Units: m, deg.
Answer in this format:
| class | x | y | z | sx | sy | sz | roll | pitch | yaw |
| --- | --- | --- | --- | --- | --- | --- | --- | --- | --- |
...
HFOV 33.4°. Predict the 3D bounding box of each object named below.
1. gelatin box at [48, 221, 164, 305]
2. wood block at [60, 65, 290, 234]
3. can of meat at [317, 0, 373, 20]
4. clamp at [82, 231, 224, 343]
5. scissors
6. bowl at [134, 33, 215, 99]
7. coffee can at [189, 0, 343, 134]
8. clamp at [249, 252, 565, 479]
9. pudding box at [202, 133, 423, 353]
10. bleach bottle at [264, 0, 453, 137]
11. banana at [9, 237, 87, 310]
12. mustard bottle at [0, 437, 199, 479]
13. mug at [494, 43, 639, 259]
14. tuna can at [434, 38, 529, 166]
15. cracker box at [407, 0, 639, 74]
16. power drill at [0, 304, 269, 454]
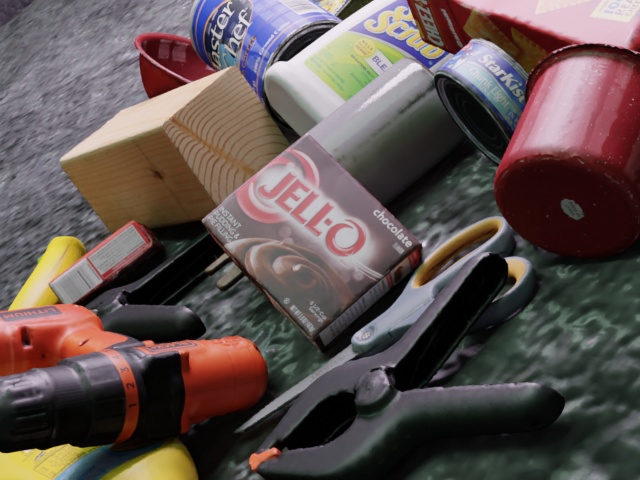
| class | x | y | z | sx | sy | sz | roll | pitch | yaw |
| --- | --- | --- | --- | --- | --- | --- | --- | --- | --- |
| gelatin box | -0.175 | 0.022 | 0.888 | 0.089 | 0.030 | 0.073 | -37 | -2 | -3 |
| wood block | -0.129 | -0.070 | 0.920 | 0.090 | 0.091 | 0.207 | -45 | 21 | -29 |
| can of meat | 0.014 | -0.194 | 1.020 | 0.084 | 0.057 | 0.102 | -4 | 41 | 50 |
| clamp | -0.144 | 0.052 | 0.820 | 0.210 | 0.036 | 0.164 | -23 | 20 | 29 |
| scissors | 0.043 | 0.059 | 0.605 | 0.201 | 0.016 | 0.096 | -42 | 26 | -11 |
| bowl | -0.106 | -0.139 | 1.010 | 0.162 | 0.162 | 0.055 | -107 | 38 | -63 |
| coffee can | -0.038 | -0.167 | 0.922 | 0.102 | 0.102 | 0.140 | -39 | 45 | -7 |
| clamp | 0.042 | 0.086 | 0.536 | 0.171 | 0.039 | 0.120 | -40 | 25 | 9 |
| pudding box | -0.004 | 0.001 | 0.668 | 0.090 | 0.039 | 0.113 | -41 | 68 | -8 |
| bleach bottle | 0.081 | -0.167 | 0.848 | 0.250 | 0.102 | 0.068 | -41 | -12 | -13 |
| banana | -0.244 | 0.040 | 0.958 | 0.070 | 0.037 | 0.198 | -53 | 13 | 17 |
| mustard bottle | -0.124 | 0.145 | 0.611 | 0.096 | 0.058 | 0.192 | -28 | 18 | -34 |
| mug | 0.139 | -0.039 | 0.584 | 0.081 | 0.093 | 0.117 | -61 | 4 | -33 |
| tuna can | 0.112 | -0.085 | 0.682 | 0.033 | 0.086 | 0.086 | -40 | 26 | -4 |
| cracker box | 0.181 | -0.177 | 0.709 | 0.164 | 0.072 | 0.214 | -42 | 44 | -12 |
| power drill | -0.153 | 0.082 | 0.649 | 0.184 | 0.057 | 0.188 | -2 | 7 | -42 |
